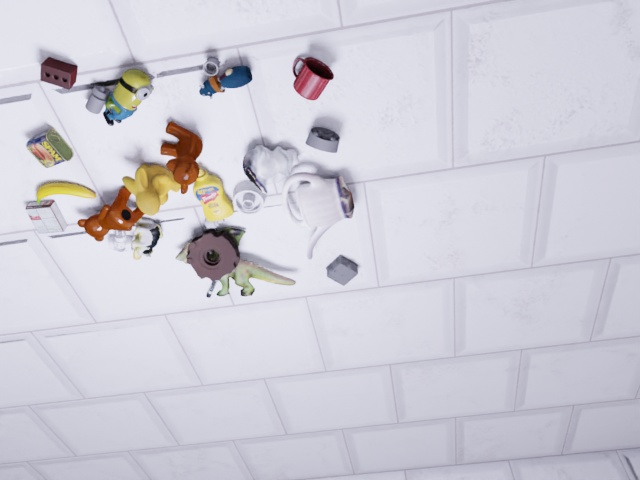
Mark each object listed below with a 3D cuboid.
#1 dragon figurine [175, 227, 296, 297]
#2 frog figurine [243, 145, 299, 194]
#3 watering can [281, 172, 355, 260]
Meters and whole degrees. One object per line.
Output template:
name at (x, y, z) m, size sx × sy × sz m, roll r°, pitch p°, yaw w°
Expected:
dragon figurine at (-0.295, 0.067, 1.807) m, size 0.410 × 0.125 × 0.237 m, roll -3°, pitch 122°, yaw 0°
frog figurine at (-0.152, -0.236, 1.573) m, size 0.161 × 0.123 × 0.135 m, roll -43°, pitch 116°, yaw -13°
watering can at (0.005, -0.084, 1.678) m, size 0.224 × 0.106 × 0.340 m, roll -12°, pitch 128°, yaw 8°
